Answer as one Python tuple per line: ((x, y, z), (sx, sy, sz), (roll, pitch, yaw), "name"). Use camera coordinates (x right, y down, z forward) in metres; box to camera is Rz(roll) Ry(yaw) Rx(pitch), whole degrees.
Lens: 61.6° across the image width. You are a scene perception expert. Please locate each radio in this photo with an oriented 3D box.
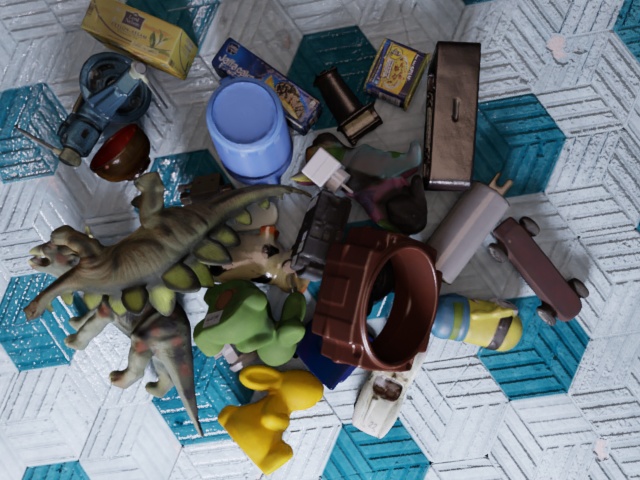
((0.213, -0.194, 0.886), (0.073, 0.131, 0.229), (5, 89, 4), "radio")

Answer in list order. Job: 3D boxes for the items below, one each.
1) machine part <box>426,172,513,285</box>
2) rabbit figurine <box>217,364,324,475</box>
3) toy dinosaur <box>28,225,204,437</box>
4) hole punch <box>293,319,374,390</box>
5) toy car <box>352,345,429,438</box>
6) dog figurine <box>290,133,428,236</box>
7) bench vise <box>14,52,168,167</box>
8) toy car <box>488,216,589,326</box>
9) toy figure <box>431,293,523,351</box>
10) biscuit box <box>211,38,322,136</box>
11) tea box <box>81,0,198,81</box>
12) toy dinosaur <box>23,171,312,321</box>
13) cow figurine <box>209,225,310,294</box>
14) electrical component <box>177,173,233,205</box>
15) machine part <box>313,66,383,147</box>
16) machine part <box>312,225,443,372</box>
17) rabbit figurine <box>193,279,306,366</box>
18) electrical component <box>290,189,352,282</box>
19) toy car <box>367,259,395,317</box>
((0.238, -0.012, 0.907), (0.079, 0.079, 0.243), (37, 92, 4), "machine part")
((-0.077, 0.283, 0.919), (0.173, 0.121, 0.162), (-39, 77, -12), "rabbit figurine")
((-0.307, 0.141, 0.926), (0.405, 0.131, 0.192), (37, 92, -2), "toy dinosaur")
((0.022, 0.179, 0.913), (0.116, 0.092, 0.142), (41, 95, 8), "hole punch")
((0.120, 0.237, 0.919), (0.073, 0.056, 0.201), (25, 91, 4), "toy car")
((0.064, -0.091, 0.910), (0.219, 0.108, 0.191), (-6, 91, 8), "dog figurine")
((-0.354, -0.227, 0.885), (0.128, 0.241, 0.223), (47, 58, -26), "bench vise")
((0.366, 0.050, 0.909), (0.089, 0.053, 0.202), (-40, 91, -3), "toy car")
((0.247, 0.136, 0.902), (0.180, 0.082, 0.089), (3, 108, -3), "toy figure")
((-0.093, -0.267, 0.943), (0.203, 0.063, 0.059), (36, 90, 4), "biscuit box")
((-0.313, -0.354, 0.943), (0.170, 0.098, 0.068), (23, 91, 3), "tea box")
((-0.241, 0.002, 0.846), (0.471, 0.105, 0.198), (-34, 85, -11), "toy dinosaur")
((-0.096, 0.042, 0.926), (0.195, 0.085, 0.127), (-3, 83, 1), "cow figurine")
((-0.199, -0.078, 0.947), (0.102, 0.078, 0.045), (-15, 126, -1), "electrical component")
((0.045, -0.240, 0.947), (0.084, 0.039, 0.139), (-38, 88, 10), "machine part")
((0.093, 0.090, 0.801), (0.087, 0.201, 0.201), (9, 83, 43), "machine part")
((-0.092, 0.136, 0.877), (0.159, 0.121, 0.170), (-27, 127, 23), "rabbit figurine")
((-0.002, -0.003, 0.848), (0.058, 0.115, 0.134), (18, 82, -8), "electrical component")
((0.062, 0.055, 0.899), (0.103, 0.161, 0.109), (10, 117, 41), "toy car")
